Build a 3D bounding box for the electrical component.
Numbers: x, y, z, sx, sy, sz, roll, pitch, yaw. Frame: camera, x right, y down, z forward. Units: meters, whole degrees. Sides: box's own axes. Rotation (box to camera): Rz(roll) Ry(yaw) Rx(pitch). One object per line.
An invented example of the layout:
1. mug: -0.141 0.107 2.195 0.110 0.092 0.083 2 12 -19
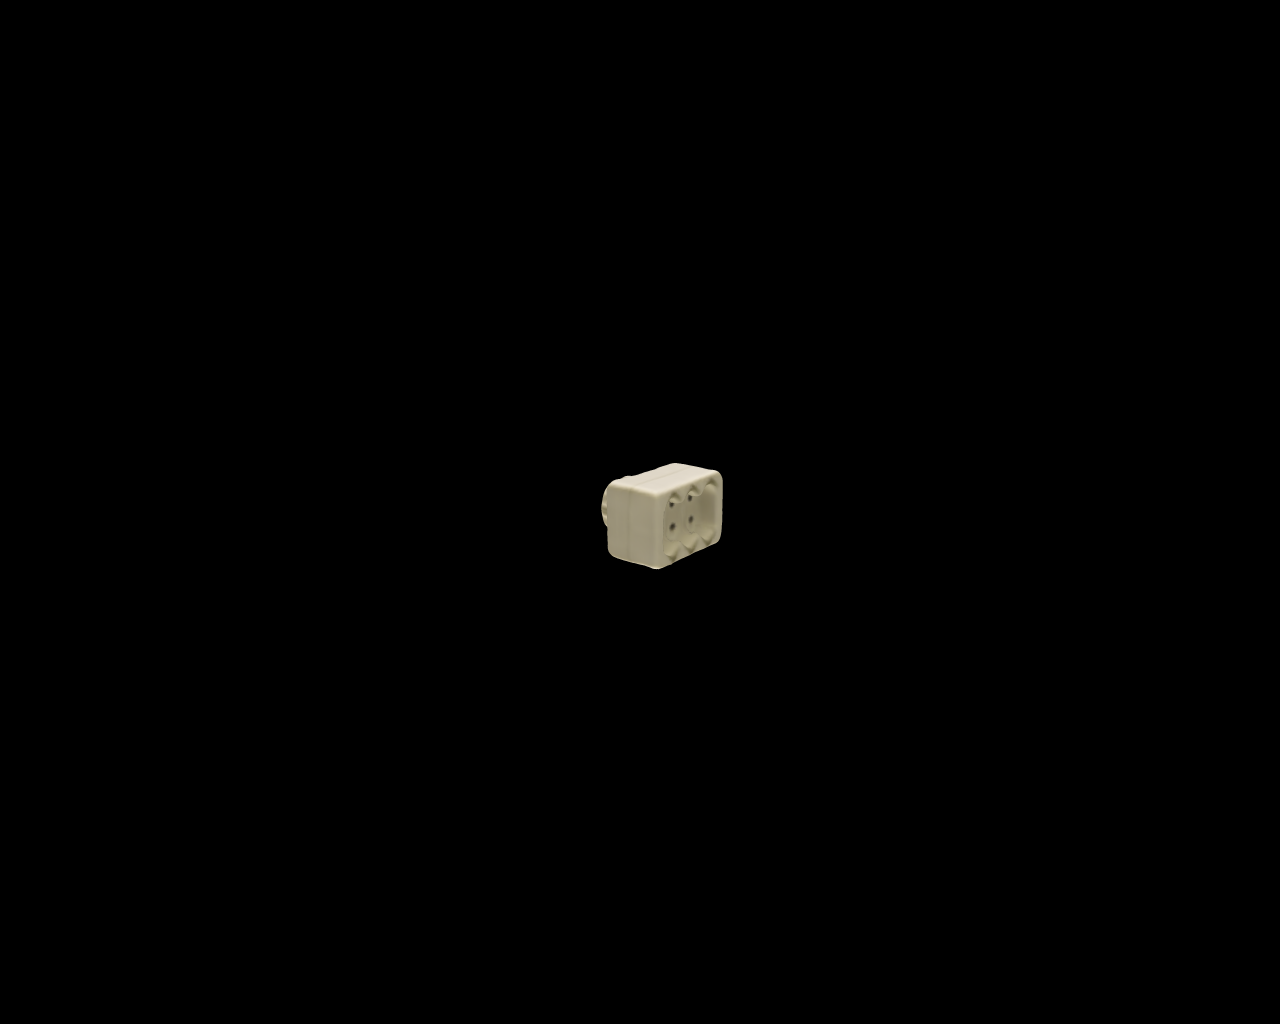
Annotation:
1. electrical component: 0.001 -0.003 0.650 0.077 0.047 0.066 14 22 38
